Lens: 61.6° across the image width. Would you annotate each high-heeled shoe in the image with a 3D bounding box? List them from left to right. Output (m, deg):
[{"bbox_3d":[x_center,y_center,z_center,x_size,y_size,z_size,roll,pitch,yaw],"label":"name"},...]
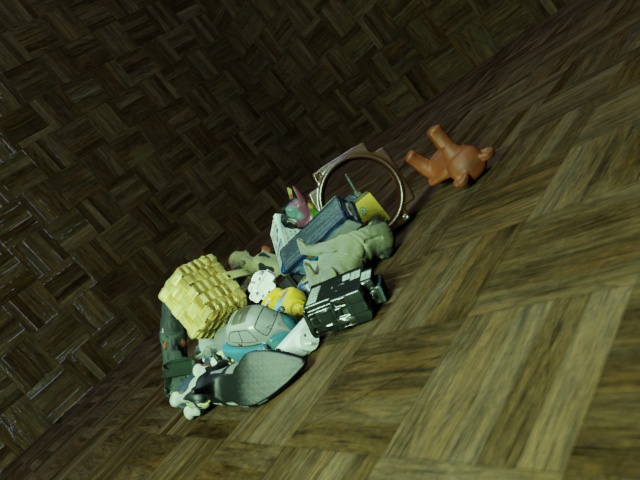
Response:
[{"bbox_3d":[-0.108,0.238,0.930,0.249,0.086,0.145,-17,-14,21],"label":"high-heeled shoe"}]

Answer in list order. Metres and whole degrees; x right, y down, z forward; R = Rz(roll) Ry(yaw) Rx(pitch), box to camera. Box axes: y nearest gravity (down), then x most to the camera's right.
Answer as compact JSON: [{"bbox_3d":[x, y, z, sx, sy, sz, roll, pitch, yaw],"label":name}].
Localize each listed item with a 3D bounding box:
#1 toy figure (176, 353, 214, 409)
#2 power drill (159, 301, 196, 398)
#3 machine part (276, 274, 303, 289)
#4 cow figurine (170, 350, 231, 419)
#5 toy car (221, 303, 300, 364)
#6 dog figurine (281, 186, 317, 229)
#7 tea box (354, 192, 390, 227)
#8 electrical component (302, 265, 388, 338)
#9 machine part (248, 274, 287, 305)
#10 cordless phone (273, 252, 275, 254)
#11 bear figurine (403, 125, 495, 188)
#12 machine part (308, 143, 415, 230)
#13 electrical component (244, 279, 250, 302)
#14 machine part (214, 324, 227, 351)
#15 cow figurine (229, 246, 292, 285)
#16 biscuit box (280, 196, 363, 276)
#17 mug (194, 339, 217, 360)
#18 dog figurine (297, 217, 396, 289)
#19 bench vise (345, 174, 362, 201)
[{"bbox_3d":[-0.256,0.300,1.160,0.154,0.064,0.057,-46,-28,-60],"label":"toy figure"},{"bbox_3d":[-0.347,0.267,1.281,0.086,0.231,0.207,-7,18,-24],"label":"power drill"},{"bbox_3d":[-0.032,0.091,1.259,0.139,0.039,0.084,-33,45,-9],"label":"machine part"},{"bbox_3d":[-0.213,0.275,1.076,0.098,0.068,0.167,-28,16,41],"label":"cow figurine"},{"bbox_3d":[-0.116,0.166,0.984,0.162,0.102,0.109,-7,37,28],"label":"toy car"},{"bbox_3d":[0.010,-0.064,1.348,0.191,0.219,0.108,-41,12,-6],"label":"dog figurine"},{"bbox_3d":[0.078,-0.025,1.268,0.169,0.098,0.068,-41,8,4],"label":"tea box"},{"bbox_3d":[0.045,0.097,0.892,0.134,0.058,0.115,-22,16,16],"label":"electrical component"},{"bbox_3d":[-0.131,0.160,1.340,0.179,0.056,0.179,-39,11,9],"label":"machine part"},{"bbox_3d":[-0.152,0.118,1.617,0.146,0.089,0.184,-48,1,-36],"label":"cordless phone"},{"bbox_3d":[0.271,-0.172,1.131,0.120,0.132,0.196,-48,3,3],"label":"bear figurine"},{"bbox_3d":[0.090,-0.095,1.180,0.201,0.201,0.087,-32,2,4],"label":"machine part"},{"bbox_3d":[-0.207,0.159,1.594,0.048,0.074,0.119,-39,13,7],"label":"electrical component"},{"bbox_3d":[-0.169,0.214,1.170,0.079,0.079,0.243,-45,11,-31],"label":"machine part"},{"bbox_3d":[-0.156,0.080,1.460,0.127,0.195,0.085,-63,-13,-53],"label":"cow figurine"},{"bbox_3d":[-0.002,-0.003,1.122,0.059,0.063,0.202,13,-44,-42],"label":"biscuit box"},{"bbox_3d":[-0.277,0.262,1.359,0.109,0.080,0.107,-34,18,4],"label":"mug"},{"bbox_3d":[0.067,0.049,1.027,0.191,0.172,0.121,-15,-27,-1],"label":"dog figurine"},{"bbox_3d":[0.018,-0.057,1.524,0.241,0.128,0.223,4,61,51],"label":"bench vise"}]
